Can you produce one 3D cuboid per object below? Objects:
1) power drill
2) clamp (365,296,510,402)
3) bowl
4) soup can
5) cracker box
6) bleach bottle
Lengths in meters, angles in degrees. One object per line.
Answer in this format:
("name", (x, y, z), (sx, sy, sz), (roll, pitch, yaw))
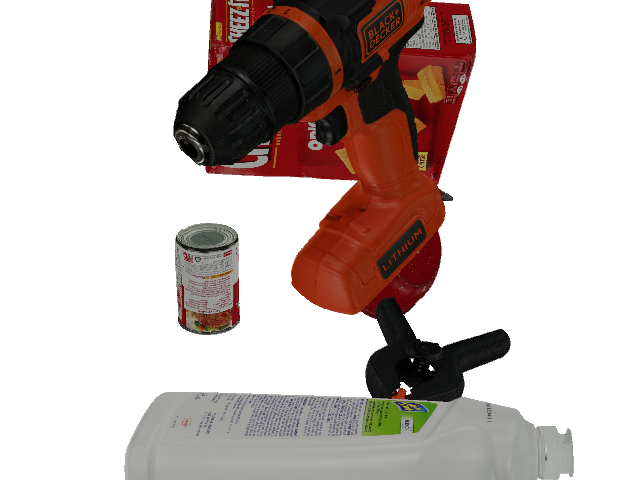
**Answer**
("power drill", (0.007, -0.049, 0.568), (0.057, 0.187, 0.184), (27, 56, 32))
("clamp", (0.076, 0.096, 0.882), (0.120, 0.039, 0.171), (14, 23, 25))
("bowl", (0.089, 0.010, 1.223), (0.161, 0.162, 0.055), (0, -6, -43))
("soup can", (-0.121, 0.040, 1.146), (0.068, 0.102, 0.068), (1, 25, -1))
("cracker box", (0.011, -0.124, 0.908), (0.213, 0.072, 0.164), (2, -36, -7))
("bleach bottle", (0.020, 0.129, 0.627), (0.251, 0.068, 0.102), (-2, 17, 7))
